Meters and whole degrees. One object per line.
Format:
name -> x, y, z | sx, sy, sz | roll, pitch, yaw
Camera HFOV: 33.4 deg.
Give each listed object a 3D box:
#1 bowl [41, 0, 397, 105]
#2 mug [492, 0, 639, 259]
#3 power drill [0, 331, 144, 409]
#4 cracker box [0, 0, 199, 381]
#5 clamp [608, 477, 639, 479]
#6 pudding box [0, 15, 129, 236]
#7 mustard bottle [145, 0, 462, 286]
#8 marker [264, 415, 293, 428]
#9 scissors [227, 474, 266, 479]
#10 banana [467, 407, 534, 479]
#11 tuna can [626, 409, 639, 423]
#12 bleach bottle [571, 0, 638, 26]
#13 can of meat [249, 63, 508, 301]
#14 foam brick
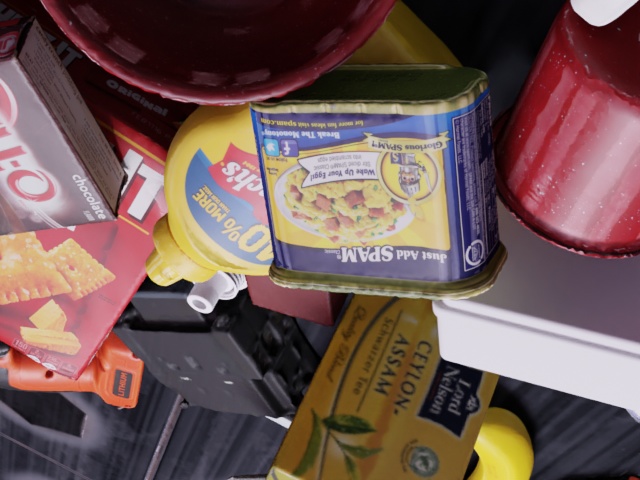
bowl -> -0.039, -0.137, 0.434 | 0.162, 0.162, 0.055 | 31, -171, -5
mug -> 0.136, -0.053, 0.447 | 0.117, 0.093, 0.082 | -2, 145, -14
power drill -> -0.228, 0.078, 0.809 | 0.187, 0.057, 0.185 | 3, 147, -12
cracker box -> -0.169, -0.028, 0.645 | 0.164, 0.072, 0.214 | 32, 130, -8
clamp -> 0.205, 0.229, 0.793 | 0.120, 0.039, 0.172 | 29, 145, -3
pudding box -> -0.160, -0.053, 0.534 | 0.090, 0.039, 0.113 | -6, 139, 17
mustard bottle -> -0.020, -0.036, 0.526 | 0.096, 0.058, 0.192 | 39, 119, -23
marker -> -0.052, 0.127, 0.851 | 0.121, 0.020, 0.020 | 27, 145, 1
scissors -> -0.004, 0.174, 0.802 | 0.201, 0.016, 0.096 | 11, 174, -33
banana -> 0.117, 0.167, 0.770 | 0.070, 0.037, 0.198 | 6, 142, 9
tuna can -> 0.187, 0.055, 0.544 | 0.086, 0.086, 0.033 | -12, 128, 43
bleach bottle -> 0.035, -0.187, 0.359 | 0.250, 0.068, 0.103 | 36, 145, -8
can of meat -> 0.024, -0.027, 0.447 | 0.102, 0.057, 0.084 | 3, 117, 24
foam brick -> -0.004, 0.001, 0.608 | 0.053, 0.078, 0.051 | 15, 142, 18
